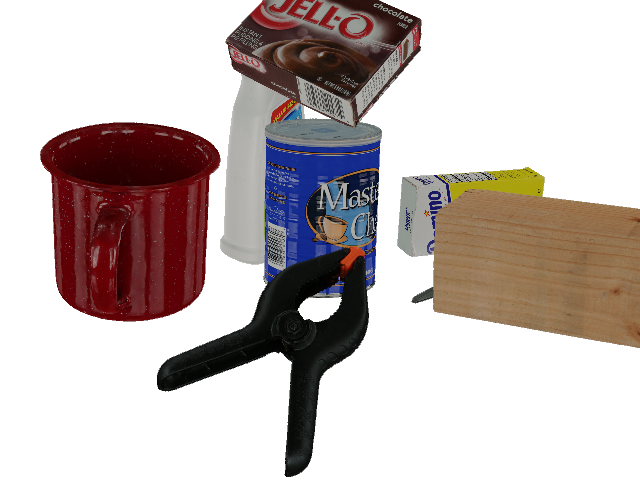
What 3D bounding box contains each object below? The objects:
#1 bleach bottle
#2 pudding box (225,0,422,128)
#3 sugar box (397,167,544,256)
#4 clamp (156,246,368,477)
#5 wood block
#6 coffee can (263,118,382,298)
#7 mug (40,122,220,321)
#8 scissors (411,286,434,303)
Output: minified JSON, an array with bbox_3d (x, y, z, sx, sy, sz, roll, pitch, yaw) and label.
[{"bbox_3d":[-0.061,-0.107,1.146,0.068,0.251,0.102,21,32,36],"label":"bleach bottle"},{"bbox_3d":[0.003,-0.142,0.770,0.114,0.090,0.039,30,-24,20],"label":"pudding box"},{"bbox_3d":[0.184,-0.035,1.305,0.176,0.093,0.048,-7,23,-21],"label":"sugar box"},{"bbox_3d":[-0.030,0.068,0.743,0.120,0.171,0.039,26,-31,8],"label":"clamp"},{"bbox_3d":[0.204,0.020,0.874,0.206,0.090,0.090,9,20,27],"label":"wood block"},{"bbox_3d":[0.001,-0.031,0.951,0.103,0.140,0.103,1,16,-1],"label":"coffee can"},{"bbox_3d":[-0.102,-0.004,0.564,0.093,0.081,0.117,4,26,-2],"label":"mug"},{"bbox_3d":[0.156,0.019,1.097,0.201,0.016,0.096,-7,42,-28],"label":"scissors"}]
